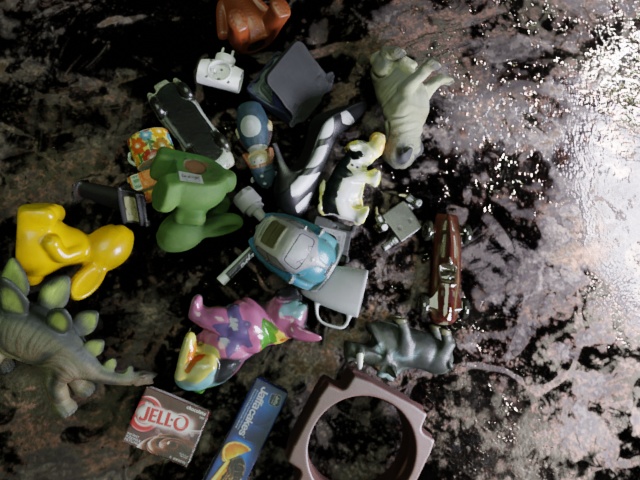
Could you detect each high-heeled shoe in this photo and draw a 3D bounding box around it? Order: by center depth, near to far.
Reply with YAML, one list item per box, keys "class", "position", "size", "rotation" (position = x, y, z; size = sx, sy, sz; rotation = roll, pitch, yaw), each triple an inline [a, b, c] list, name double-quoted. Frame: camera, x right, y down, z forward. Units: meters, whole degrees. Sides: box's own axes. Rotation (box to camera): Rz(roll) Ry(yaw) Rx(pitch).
- class: "high-heeled shoe"
  position: [0.014, -0.148, 0.972]
  size: [0.249, 0.086, 0.145]
  rotation: [-32, 112, -24]

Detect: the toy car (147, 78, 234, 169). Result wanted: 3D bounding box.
- class: "toy car"
  position: [-0.229, -0.199, 0.953]
  size: [0.073, 0.056, 0.202]
  rotation: [-35, 83, -12]

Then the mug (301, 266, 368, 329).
- class: "mug"
  position: [0.020, 0.092, 0.919]
  size: [0.107, 0.080, 0.109]
  rotation: [14, 85, 9]

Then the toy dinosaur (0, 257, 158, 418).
- class: "toy dinosaur"
  position: [-0.473, 0.129, 0.803]
  size: [0.471, 0.105, 0.198]
  rotation: [19, 104, -10]

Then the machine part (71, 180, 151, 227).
- class: "machine part"
  position: [-0.347, -0.067, 0.895]
  size: [0.139, 0.084, 0.039]
  rotation: [15, 46, 14]

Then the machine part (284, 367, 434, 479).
- class: "machine part"
  position: [0.061, 0.323, 0.860]
  size: [0.201, 0.087, 0.201]
  rotation: [28, 86, -6]

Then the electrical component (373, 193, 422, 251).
- class: "electrical component"
  position: [0.141, -0.037, 0.969]
  size: [0.102, 0.045, 0.078]
  rotation: [-28, 82, -10]

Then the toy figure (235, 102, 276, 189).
- class: "toy figure"
  position: [-0.114, -0.168, 0.961]
  size: [0.064, 0.058, 0.154]
  rotation: [-19, 79, 35]

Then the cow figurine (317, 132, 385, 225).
- class: "cow figurine"
  position: [0.056, -0.116, 0.947]
  size: [0.098, 0.068, 0.167]
  rotation: [16, 92, -3]

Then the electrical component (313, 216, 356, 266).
- class: "electrical component"
  position: [-0.002, -0.003, 0.946]
  size: [0.119, 0.048, 0.075]
  rotation: [17, 78, -4]

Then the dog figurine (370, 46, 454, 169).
- class: "dog figurine"
  position: [0.132, -0.242, 0.991]
  size: [0.173, 0.121, 0.190]
  rotation: [35, 102, 41]

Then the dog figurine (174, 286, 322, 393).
- class: "dog figurine"
  position: [-0.112, 0.163, 0.874]
  size: [0.219, 0.108, 0.191]
  rotation: [11, 78, -7]

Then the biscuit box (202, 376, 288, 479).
- class: "biscuit box"
  position: [-0.122, 0.322, 0.864]
  size: [0.063, 0.059, 0.202]
  rotation: [27, 78, -1]

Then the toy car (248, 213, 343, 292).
- class: "toy car"
  position: [-0.051, 0.005, 0.874]
  size: [0.162, 0.102, 0.109]
  rotation: [31, 83, 24]

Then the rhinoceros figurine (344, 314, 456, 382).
- class: "rhinoceros figurine"
  position: [0.135, 0.185, 0.918]
  size: [0.190, 0.073, 0.112]
  rotation: [7, 89, -7]

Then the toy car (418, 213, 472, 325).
- class: "toy car"
  position: [0.225, 0.050, 0.960]
  size: [0.089, 0.053, 0.202]
  rotation: [7, 80, -2]

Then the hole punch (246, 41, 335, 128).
- class: "hole punch"
  position: [-0.057, -0.280, 0.979]
  size: [0.115, 0.092, 0.142]
  rotation: [47, 66, -30]

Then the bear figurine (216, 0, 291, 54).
- class: "bear figurine"
  position: [-0.149, -0.446, 0.975]
  size: [0.120, 0.132, 0.195]
  rotation: [-22, 88, -17]

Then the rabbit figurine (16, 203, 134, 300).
- class: "rabbit figurine"
  position: [-0.392, 0.017, 0.869]
  size: [0.173, 0.122, 0.162]
  rotation: [0, 82, -25]

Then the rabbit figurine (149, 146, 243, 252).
- class: "rabbit figurine"
  position: [-0.215, -0.054, 0.895]
  size: [0.159, 0.170, 0.121]
  rotation: [-1, 43, -34]
